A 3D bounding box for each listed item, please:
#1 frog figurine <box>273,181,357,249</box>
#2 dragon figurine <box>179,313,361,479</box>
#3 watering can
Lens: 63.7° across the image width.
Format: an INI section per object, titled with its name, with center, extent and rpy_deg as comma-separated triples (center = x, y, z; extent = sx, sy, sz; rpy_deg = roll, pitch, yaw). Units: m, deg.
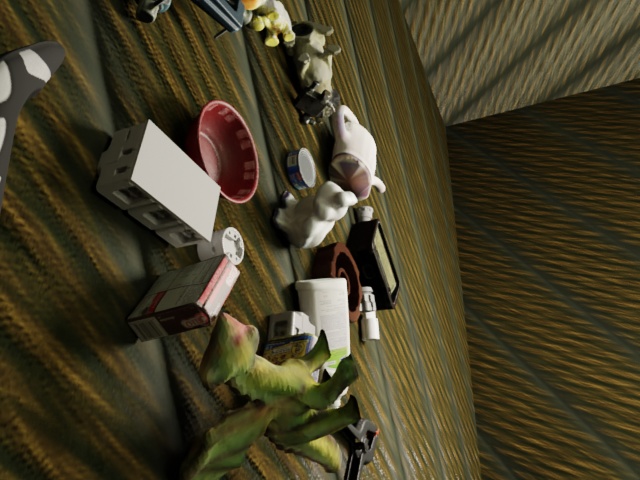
[frog figurine]
center = 0.003, -0.050, 0.994
extent = 0.139, 0.159, 0.122
rpy_deg = -38, 116, -66
[dragon figurine]
center = -0.069, 0.248, 0.675
extent = 0.124, 0.244, 0.401
rpy_deg = 42, -36, 48
[watering can]
center = 0.109, -0.193, 1.379
extent = 0.341, 0.103, 0.230
rpy_deg = 57, 32, -39
